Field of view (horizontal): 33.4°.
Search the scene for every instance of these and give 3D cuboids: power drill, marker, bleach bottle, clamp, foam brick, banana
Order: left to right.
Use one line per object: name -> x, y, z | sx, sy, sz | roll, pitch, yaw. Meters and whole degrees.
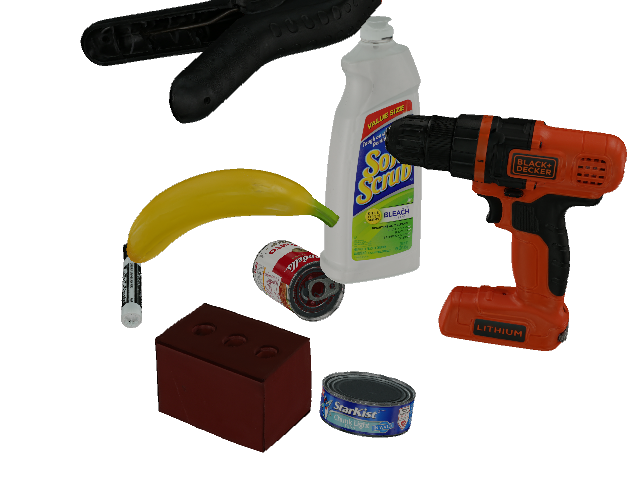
marker -> -0.180, 0.039, 1.017 | 0.020, 0.020, 0.121 | 0, 34, -10
banana -> -0.086, -0.021, 0.835 | 0.198, 0.069, 0.037 | -9, 29, 29
foam brick -> -0.051, 0.079, 0.624 | 0.078, 0.051, 0.052 | 16, 29, 26
clamp -> -0.033, -0.112, 0.574 | 0.171, 0.039, 0.120 | -23, 42, -15
bleach bottle -> 0.047, -0.088, 1.033 | 0.102, 0.251, 0.068 | -9, 23, -17
power drill -> 0.138, -0.009, 0.853 | 0.184, 0.188, 0.057 | 9, 29, 14

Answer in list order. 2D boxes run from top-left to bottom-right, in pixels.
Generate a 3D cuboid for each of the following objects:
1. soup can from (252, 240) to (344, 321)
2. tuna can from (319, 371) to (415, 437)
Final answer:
soup can -> -0.026, 0.043, 1.188 | 0.068, 0.068, 0.102 | 0, 14, -27
tuna can -> 0.042, 0.149, 0.973 | 0.086, 0.034, 0.086 | 7, 11, -1
